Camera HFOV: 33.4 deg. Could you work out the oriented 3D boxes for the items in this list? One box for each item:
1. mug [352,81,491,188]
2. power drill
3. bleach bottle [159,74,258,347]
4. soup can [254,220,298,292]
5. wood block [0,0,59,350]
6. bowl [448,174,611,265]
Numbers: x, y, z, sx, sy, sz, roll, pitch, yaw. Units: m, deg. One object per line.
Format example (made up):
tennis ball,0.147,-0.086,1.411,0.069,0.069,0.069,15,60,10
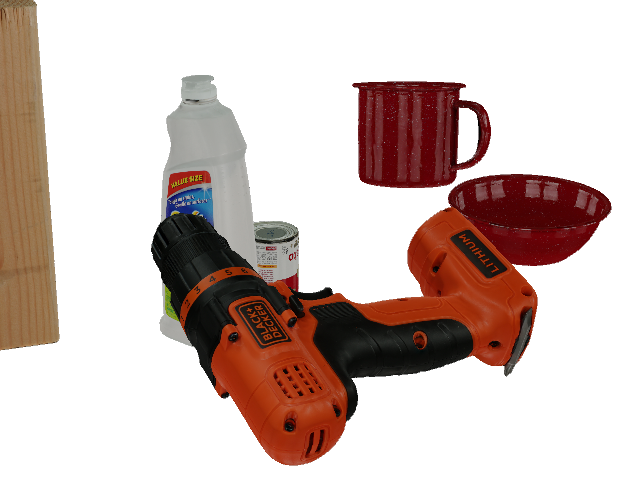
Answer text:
mug,0.083,-0.087,0.872,0.117,0.081,0.093,5,12,26
power drill,0.013,0.034,0.610,0.187,0.057,0.185,-13,45,-26
bleach bottle,-0.108,-0.026,0.975,0.103,0.251,0.067,15,27,37
soup can,-0.060,0.035,1.267,0.068,0.102,0.068,1,22,-1
wood block,-0.213,-0.043,0.637,0.090,0.206,0.090,-6,24,-20
bowl,0.209,-0.017,1.081,0.162,0.055,0.162,-1,23,0
